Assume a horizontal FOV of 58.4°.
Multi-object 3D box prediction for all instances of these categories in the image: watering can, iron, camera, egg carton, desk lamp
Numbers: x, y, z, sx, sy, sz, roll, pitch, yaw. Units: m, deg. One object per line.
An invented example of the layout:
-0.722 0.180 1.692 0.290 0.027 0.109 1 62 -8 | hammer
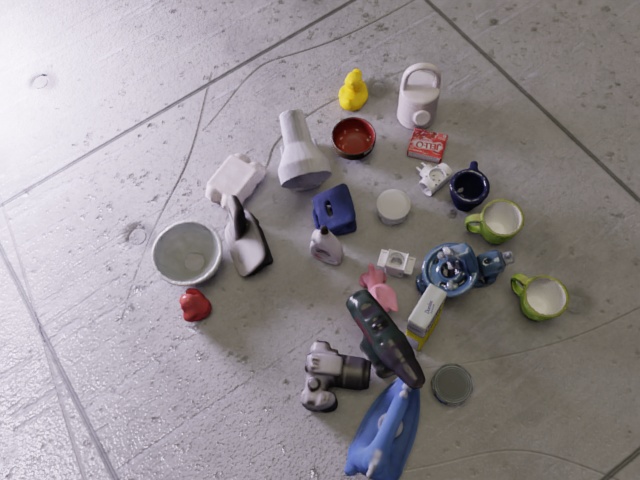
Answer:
0.249 -0.360 1.413 0.101 0.194 0.172 -21 67 -5 | watering can
0.143 0.364 1.144 0.118 0.141 0.258 23 70 13 | iron
0.036 0.290 1.204 0.136 0.101 0.143 7 68 7 | camera
-0.209 -0.143 1.419 0.107 0.069 0.150 30 72 15 | egg carton
-0.046 -0.196 1.352 0.118 0.214 0.203 -14 67 -2 | desk lamp

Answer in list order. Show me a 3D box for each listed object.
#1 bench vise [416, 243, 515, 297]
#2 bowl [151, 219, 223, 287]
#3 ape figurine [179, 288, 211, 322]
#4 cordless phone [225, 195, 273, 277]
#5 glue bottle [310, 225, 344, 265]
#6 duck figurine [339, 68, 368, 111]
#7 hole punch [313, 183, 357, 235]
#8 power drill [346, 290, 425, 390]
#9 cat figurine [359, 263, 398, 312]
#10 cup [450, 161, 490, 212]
0.311 0.040 1.227 0.207 0.220 0.121 -29 68 -8 | bench vise
-0.303 0.040 1.345 0.167 0.075 0.167 -1 67 3 | bowl
-0.289 0.144 1.291 0.076 0.092 0.078 19 70 12 | ape figurine
-0.174 -0.011 1.298 0.094 0.185 0.147 -25 68 -6 | cordless phone
0.012 0.005 1.287 0.078 0.173 0.037 17 69 11 | glue bottle
0.087 -0.398 1.498 0.077 0.086 0.104 14 69 10 | duck figurine
0.033 -0.066 1.360 0.101 0.091 0.108 -13 67 -2 | hole punch
0.134 0.216 1.171 0.076 0.208 0.229 -31 69 -9 | power drill
0.129 0.112 1.264 0.067 0.118 0.127 -15 67 -2 | cat figurine
0.350 -0.120 1.360 0.091 0.095 0.118 12 69 9 | cup
